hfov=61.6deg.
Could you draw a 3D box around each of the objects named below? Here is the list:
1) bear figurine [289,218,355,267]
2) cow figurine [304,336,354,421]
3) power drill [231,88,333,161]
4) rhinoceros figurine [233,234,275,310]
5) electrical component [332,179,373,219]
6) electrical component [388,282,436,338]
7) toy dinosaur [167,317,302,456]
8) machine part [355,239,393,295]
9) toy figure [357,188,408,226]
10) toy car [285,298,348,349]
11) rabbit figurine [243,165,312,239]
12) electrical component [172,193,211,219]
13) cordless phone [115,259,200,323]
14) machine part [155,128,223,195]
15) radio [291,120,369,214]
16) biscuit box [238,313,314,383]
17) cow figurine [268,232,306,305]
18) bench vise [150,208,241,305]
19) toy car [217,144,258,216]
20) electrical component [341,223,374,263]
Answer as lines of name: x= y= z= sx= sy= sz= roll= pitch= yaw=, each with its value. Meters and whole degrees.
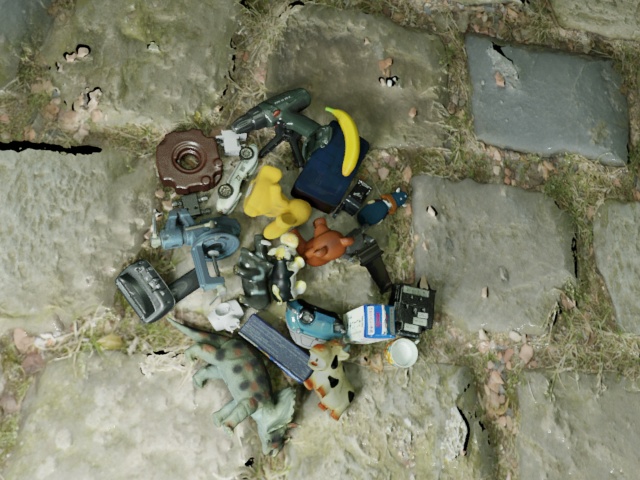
bear figurine: x=0.000 y=0.000 z=1.323 sx=0.120 sy=0.196 sz=0.132 roll=-25 pitch=81 yaw=-13
cow figurine: x=0.029 y=0.318 z=1.269 sx=0.127 sy=0.086 sz=0.194 roll=-43 pitch=127 yaw=-26
power drill: x=-0.085 y=-0.293 z=1.395 sx=0.232 sy=0.085 sz=0.207 roll=-39 pitch=60 yaw=-24
rhinoceros figurine: x=-0.159 y=0.079 z=1.334 sx=0.112 sy=0.073 sz=0.190 roll=0 pitch=76 yaw=-10
electrical component: x=0.084 y=-0.097 z=1.429 sx=0.048 sy=0.075 sz=0.119 roll=35 pitch=68 yaw=-1
electrical component: x=0.235 y=0.185 z=1.397 sx=0.115 sy=0.058 sz=0.134 roll=14 pitch=74 yaw=-6
toy dinosaur: x=-0.188 y=0.315 z=1.252 sx=0.192 sy=0.131 sz=0.405 roll=-23 pitch=77 yaw=-29
machine part: x=0.147 y=0.074 z=1.398 sx=0.084 sy=0.039 sz=0.138 roll=-30 pitch=101 yaw=-27
toy figure: x=0.171 y=-0.091 z=1.454 sx=0.154 sy=0.064 sz=0.058 roll=-31 pitch=46 yaw=-22
toy car: x=-0.021 y=0.214 z=1.322 sx=0.161 sy=0.109 sz=0.103 roll=23 pitch=95 yaw=-17
rabbit figurine: x=-0.098 y=-0.086 z=1.353 sx=0.173 sy=0.122 sz=0.162 roll=24 pitch=46 yaw=-23
electrical component: x=-0.328 y=-0.084 z=1.368 sx=0.094 sy=0.021 sz=0.063 roll=-11 pitch=79 yaw=-14
cordless phone: x=-0.379 y=0.097 z=1.293 sx=0.184 sy=0.088 sz=0.146 roll=-35 pitch=84 yaw=-29
machine part: x=-0.336 y=-0.202 z=1.379 sx=0.179 sy=0.056 sz=0.179 roll=3 pitch=75 yaw=-10
radio: x=0.030 y=-0.193 z=1.444 sx=0.131 sy=0.073 sz=0.229 roll=29 pitch=73 yaw=-4
biscuit box: x=-0.103 y=0.264 z=1.305 sx=0.203 sy=0.059 sz=0.063 roll=38 pitch=70 yaw=0
cow figurine: x=-0.088 y=0.069 z=1.294 sx=0.098 sy=0.068 sz=0.167 roll=-35 pitch=127 yaw=-51
bench vise: x=-0.285 y=0.028 z=1.286 sx=0.223 sy=0.128 sz=0.241 roll=-3 pitch=56 yaw=-32
toy car: x=-0.209 y=-0.158 z=1.384 sx=0.056 sy=0.073 sz=0.201 roll=27 pitch=73 yaw=-1
electrical component: x=0.098 y=0.014 z=1.409 sx=0.102 sy=0.078 sz=0.045 roll=-35 pitch=52 yaw=-22
